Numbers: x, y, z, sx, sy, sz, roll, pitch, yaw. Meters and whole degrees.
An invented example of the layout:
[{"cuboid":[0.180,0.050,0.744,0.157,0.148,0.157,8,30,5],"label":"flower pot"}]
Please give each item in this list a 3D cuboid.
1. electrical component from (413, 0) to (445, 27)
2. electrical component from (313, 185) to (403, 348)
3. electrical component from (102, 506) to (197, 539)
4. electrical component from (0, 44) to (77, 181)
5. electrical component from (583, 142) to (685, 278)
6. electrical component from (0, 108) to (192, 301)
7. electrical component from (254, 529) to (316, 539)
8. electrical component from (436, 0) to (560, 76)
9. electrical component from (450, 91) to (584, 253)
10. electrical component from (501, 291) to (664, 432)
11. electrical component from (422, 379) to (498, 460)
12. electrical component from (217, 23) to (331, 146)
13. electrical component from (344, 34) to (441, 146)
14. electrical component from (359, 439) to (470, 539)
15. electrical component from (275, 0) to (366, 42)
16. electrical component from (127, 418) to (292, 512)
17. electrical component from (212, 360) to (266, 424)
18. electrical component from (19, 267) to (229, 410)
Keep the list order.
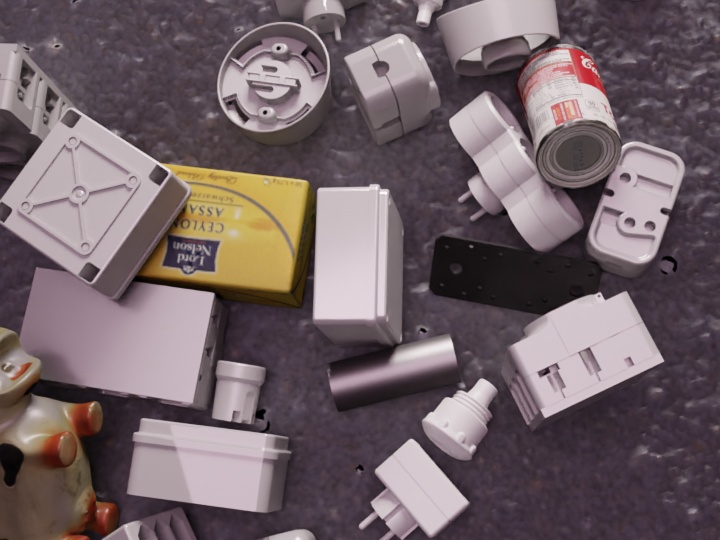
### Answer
[{"cuboid":[0.061,-0.241,0.931,0.035,0.035,0.061,12,81,9],"label":"electrical component"},{"cuboid":[0.000,0.000,0.843,0.056,0.108,0.108,-1,77,9],"label":"electrical component"},{"cuboid":[-0.174,0.227,0.835,0.077,0.066,0.047,-36,74,27],"label":"electrical component"},{"cuboid":[-0.297,-0.125,0.882,0.089,0.150,0.061,3,76,7],"label":"electrical component"},{"cuboid":[0.216,-0.045,0.855,0.054,0.059,0.095,20,80,10],"label":"electrical component"},{"cuboid":[-0.207,-0.051,0.834,0.109,0.056,0.108,32,83,15],"label":"electrical component"},{"cuboid":[-0.051,0.248,0.818,0.059,0.053,0.095,-14,76,3],"label":"electrical component"},{"cuboid":[0.115,-0.200,0.885,0.099,0.099,0.064,-12,82,3],"label":"electrical component"},{"cuboid":[0.114,-0.070,0.877,0.074,0.052,0.138,-38,75,23],"label":"electrical component"},{"cuboid":[0.156,0.067,0.788,0.089,0.150,0.061,-25,77,0],"label":"electrical component"},{"cuboid":[0.083,0.114,0.841,0.048,0.048,0.062,37,76,13],"label":"electrical component"},{"cuboid":[-0.071,-0.156,0.909,0.099,0.064,0.099,-1,77,5],"label":"electrical component"},{"cuboid":[0.028,-0.148,0.881,0.059,0.095,0.053,-24,75,0],"label":"electrical component"},{"cuboid":[0.035,0.181,0.828,0.077,0.047,0.065,-41,75,-3],"label":"electrical component"},{"cuboid":[-0.033,-0.232,0.933,0.077,0.044,0.079,-10,76,4],"label":"electrical component"},{"cuboid":[-0.115,0.151,0.835,0.113,0.078,0.057,6,80,8],"label":"electrical component"},{"cuboid":[-0.099,0.099,0.866,0.040,0.040,0.046,8,83,8],"label":"electrical component"},{"cuboid":[-0.191,0.057,0.873,0.150,0.061,0.089,8,78,8],"label":"electrical component"}]
